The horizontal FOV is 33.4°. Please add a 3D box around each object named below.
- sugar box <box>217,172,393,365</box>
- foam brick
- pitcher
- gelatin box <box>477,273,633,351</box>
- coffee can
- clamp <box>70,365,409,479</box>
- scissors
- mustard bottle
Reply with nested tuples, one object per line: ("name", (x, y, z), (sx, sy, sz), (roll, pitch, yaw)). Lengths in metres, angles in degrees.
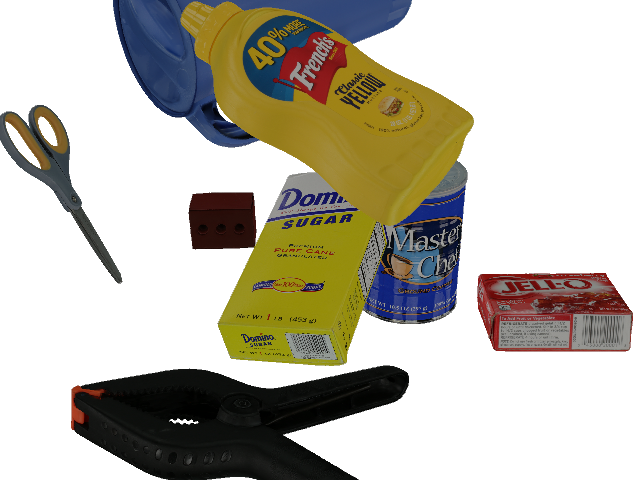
("sugar box", (-0.005, 0.016, 0.825), (0.093, 0.048, 0.176), (2, 45, 20))
("foam brick", (-0.118, -0.024, 1.287), (0.078, 0.053, 0.051), (-2, 27, 1))
("pitcher", (-0.038, -0.192, 0.903), (0.242, 0.149, 0.145), (-24, 44, -28))
("gelatin box", (0.151, 0.045, 0.699), (0.089, 0.030, 0.073), (0, 18, 1))
("coffee can", (0.086, -0.005, 1.038), (0.103, 0.140, 0.103), (1, 27, -1))
("clamp", (-0.041, 0.108, 0.637), (0.210, 0.036, 0.164), (9, 22, 7))
("scissors", (-0.251, -0.056, 1.083), (0.016, 0.201, 0.096), (-24, 28, 27))
("mustard bottle", (-0.007, -0.092, 0.659), (0.192, 0.058, 0.096), (34, 52, 13))
